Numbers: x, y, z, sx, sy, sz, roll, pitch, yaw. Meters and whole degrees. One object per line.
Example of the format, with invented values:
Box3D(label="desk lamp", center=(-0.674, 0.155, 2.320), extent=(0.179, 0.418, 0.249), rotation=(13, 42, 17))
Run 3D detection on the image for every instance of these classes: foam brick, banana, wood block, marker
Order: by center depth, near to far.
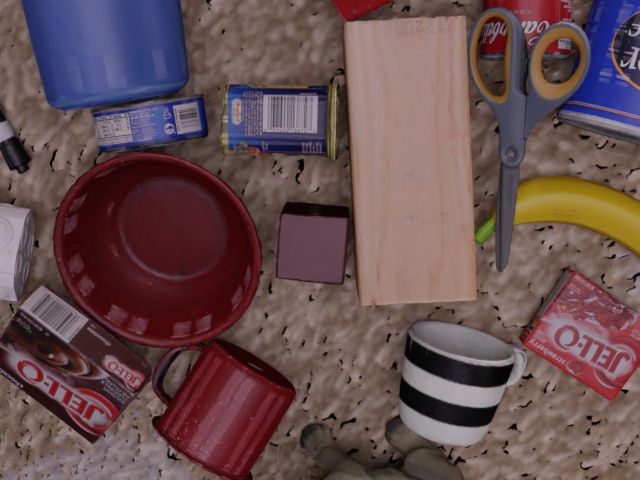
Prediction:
Box3D(label="wood block", center=(0.067, -0.061, 0.811), extent=(0.090, 0.091, 0.206), rotation=(-3, 98, 1))
Box3D(label="foam brick", center=(-0.005, 0.001, 0.827), extent=(0.053, 0.078, 0.051), rotation=(5, 99, 0))
Box3D(label="banana", center=(0.221, -0.009, 0.844), extent=(0.198, 0.037, 0.070), rotation=(14, 101, -2))
Box3D(label="marker", center=(-0.264, -0.108, 0.845), extent=(0.020, 0.020, 0.121), rotation=(-28, 96, 4))

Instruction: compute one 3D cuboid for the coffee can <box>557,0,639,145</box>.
Box3D(label="coffee can", center=(0.246, -0.144, 0.793), extent=(0.103, 0.103, 0.140), rotation=(15, 97, -2))

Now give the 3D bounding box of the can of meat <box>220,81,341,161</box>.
Box3D(label="can of meat", center=(-0.028, -0.090, 0.804), extent=(0.084, 0.102, 0.057), rotation=(2, 96, 2))

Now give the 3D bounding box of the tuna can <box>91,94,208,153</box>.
Box3D(label="tuna can", center=(-0.129, -0.089, 0.813), extent=(0.086, 0.086, 0.034), rotation=(-9, 98, 1))

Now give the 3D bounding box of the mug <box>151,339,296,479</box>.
Box3D(label="mug", center=(-0.081, 0.126, 0.843), extent=(0.117, 0.093, 0.081), rotation=(32, 91, 24))

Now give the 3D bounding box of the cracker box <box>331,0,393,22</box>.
Box3D(label="cracker box", center=(0.033, -0.282, 0.736), extent=(0.164, 0.072, 0.213), rotation=(-20, 118, 35))

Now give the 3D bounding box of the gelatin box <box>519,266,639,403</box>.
Box3D(label="gelatin box", center=(0.218, 0.076, 0.857), extent=(0.089, 0.030, 0.073), rotation=(33, 97, -3))

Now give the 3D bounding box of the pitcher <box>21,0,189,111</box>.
Box3D(label="pitcher", center=(-0.159, -0.222, 0.772), extent=(0.145, 0.149, 0.243), rotation=(-11, 100, -9))

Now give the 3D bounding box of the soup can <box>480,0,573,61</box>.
Box3D(label="soup can", center=(0.157, -0.188, 0.806), extent=(0.068, 0.068, 0.102), rotation=(1, 97, 0))

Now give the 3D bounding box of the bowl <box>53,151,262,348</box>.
Box3D(label="bowl", center=(-0.120, 0.001, 0.827), extent=(0.162, 0.055, 0.162), rotation=(3, 113, 7))

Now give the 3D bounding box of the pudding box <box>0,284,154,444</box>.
Box3D(label="pudding box", center=(-0.197, 0.099, 0.840), extent=(0.113, 0.039, 0.090), rotation=(40, 131, -2))

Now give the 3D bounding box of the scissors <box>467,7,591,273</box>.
Box3D(label="scissors", center=(0.160, -0.074, 0.788), extent=(0.096, 0.016, 0.202), rotation=(-7, 107, 22))
